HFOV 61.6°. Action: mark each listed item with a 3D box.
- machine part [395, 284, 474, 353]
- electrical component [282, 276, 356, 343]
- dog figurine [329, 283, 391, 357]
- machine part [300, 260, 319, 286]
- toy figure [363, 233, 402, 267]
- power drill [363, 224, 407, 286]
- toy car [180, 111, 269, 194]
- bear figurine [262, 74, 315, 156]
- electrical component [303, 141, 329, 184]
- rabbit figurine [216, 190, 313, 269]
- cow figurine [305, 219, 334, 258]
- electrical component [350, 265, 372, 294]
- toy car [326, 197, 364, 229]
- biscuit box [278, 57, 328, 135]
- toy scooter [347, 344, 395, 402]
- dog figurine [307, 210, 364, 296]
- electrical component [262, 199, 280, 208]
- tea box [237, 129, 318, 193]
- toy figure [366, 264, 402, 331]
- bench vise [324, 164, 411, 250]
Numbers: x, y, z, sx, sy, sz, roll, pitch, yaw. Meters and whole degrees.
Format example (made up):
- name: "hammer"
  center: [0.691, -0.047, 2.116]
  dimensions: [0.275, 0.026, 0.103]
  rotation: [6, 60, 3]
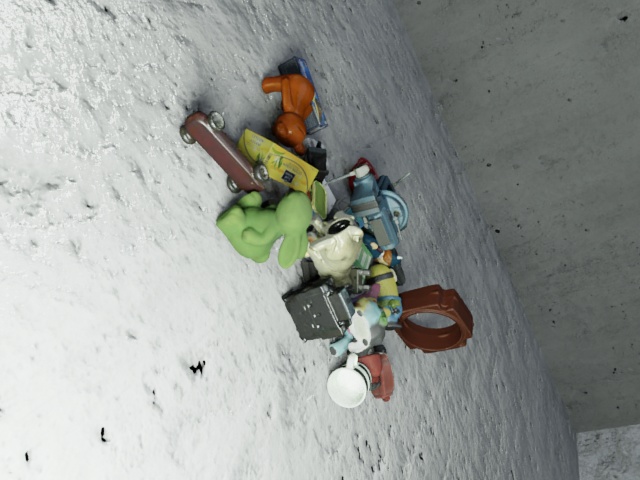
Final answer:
- name: "machine part"
  center: [0.313, 0.227, 1.510]
  dimensions: [0.200, 0.202, 0.087]
  rotation: [52, 34, -30]
- name: "electrical component"
  center: [0.003, 0.141, 1.095]
  dimensions: [0.114, 0.134, 0.058]
  rotation: [64, 30, -9]
- name: "dog figurine"
  center: [0.110, 0.168, 1.230]
  dimensions: [0.219, 0.192, 0.108]
  rotation: [-26, 92, -48]
- name: "machine part"
  center: [0.003, 0.087, 1.236]
  dimensions: [0.138, 0.039, 0.084]
  rotation: [19, 51, -54]
- name: "toy figure"
  center: [0.159, 0.033, 1.488]
  dimensions: [0.154, 0.057, 0.064]
  rotation: [32, 13, -17]
- name: "power drill"
  center: [0.205, 0.000, 1.621]
  dimensions: [0.231, 0.086, 0.207]
  rotation: [55, 38, -20]
- name: "toy car"
  center: [-0.178, -0.166, 1.031]
  dimensions: [0.202, 0.089, 0.053]
  rotation: [47, 38, -33]
- name: "bear figurine"
  center: [-0.080, -0.300, 1.303]
  dimensions: [0.120, 0.132, 0.196]
  rotation: [34, 62, -46]
- name: "electrical component"
  center: [-0.014, -0.186, 1.277]
  dimensions: [0.048, 0.074, 0.119]
  rotation: [4, 58, -19]
- name: "rabbit figurine"
  center: [-0.085, -0.024, 1.012]
  dimensions: [0.159, 0.170, 0.121]
  rotation: [65, 29, -6]
- name: "cow figurine"
  center: [-0.004, -0.005, 1.247]
  dimensions: [0.167, 0.098, 0.068]
  rotation: [-24, 98, -43]
- name: "electrical component"
  center: [0.074, 0.089, 1.213]
  dimensions: [0.021, 0.094, 0.063]
  rotation: [-6, 96, -54]
- name: "toy car"
  center: [0.068, -0.057, 1.399]
  dimensions: [0.103, 0.109, 0.161]
  rotation: [46, 43, 8]
- name: "biscuit box"
  center: [-0.045, -0.389, 1.451]
  dimensions: [0.059, 0.063, 0.202]
  rotation: [-12, 82, -63]
- name: "toy scooter"
  center: [0.127, 0.314, 1.262]
  dimensions: [0.183, 0.075, 0.135]
  rotation: [21, 54, -61]
- name: "dog figurine"
  center: [0.049, 0.048, 1.122]
  dimensions: [0.121, 0.172, 0.190]
  rotation: [-43, 118, -25]
- name: "electrical component"
  center: [-0.081, -0.054, 1.156]
  dimensions: [0.102, 0.045, 0.078]
  rotation: [1, 69, -43]
- name: "tea box"
  center: [-0.094, -0.166, 1.160]
  dimensions: [0.098, 0.068, 0.169]
  rotation: [31, 4, 34]
- name: "toy figure"
  center: [0.174, 0.152, 1.449]
  dimensions: [0.089, 0.082, 0.180]
  rotation: [29, 49, -53]
- name: "bench vise"
  center: [0.142, -0.101, 1.308]
  dimensions: [0.223, 0.129, 0.241]
  rotation: [55, 31, -15]
